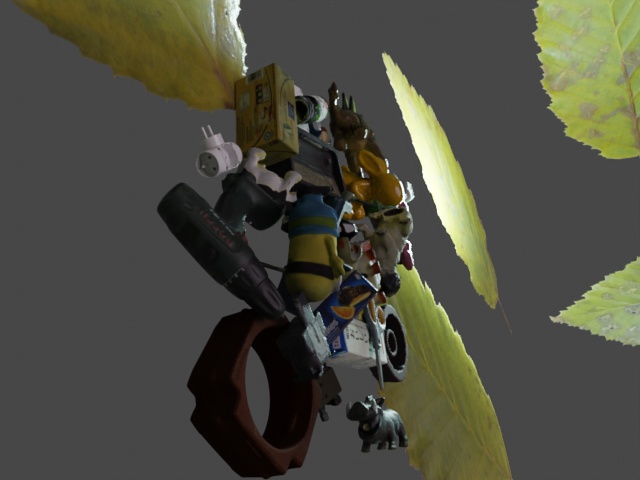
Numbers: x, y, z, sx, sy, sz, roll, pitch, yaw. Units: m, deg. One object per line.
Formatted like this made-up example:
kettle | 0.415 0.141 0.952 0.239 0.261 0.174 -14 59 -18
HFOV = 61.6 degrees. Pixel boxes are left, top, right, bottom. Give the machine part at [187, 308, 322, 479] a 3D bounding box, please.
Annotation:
machine part | -0.088 0.215 0.772 0.200 0.087 0.201 59 31 -27

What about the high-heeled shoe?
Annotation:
high-heeled shoe | -0.002 -0.003 1.110 0.145 0.086 0.248 -46 144 -22

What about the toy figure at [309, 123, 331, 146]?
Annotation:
toy figure | -0.016 -0.242 1.218 0.064 0.058 0.154 -54 136 -11

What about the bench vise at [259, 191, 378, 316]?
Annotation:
bench vise | -0.003 0.016 0.963 0.240 0.129 0.223 -64 154 -2

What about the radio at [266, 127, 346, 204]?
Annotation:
radio | -0.031 -0.149 1.107 0.229 0.073 0.131 15 62 -61

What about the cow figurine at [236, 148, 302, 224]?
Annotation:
cow figurine | -0.076 -0.077 0.940 0.167 0.068 0.098 31 55 -23

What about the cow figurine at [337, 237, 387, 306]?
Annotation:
cow figurine | 0.063 0.070 1.132 0.086 0.127 0.194 -111 -177 -47

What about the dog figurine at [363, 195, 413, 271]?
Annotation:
dog figurine | 0.184 -0.022 1.428 0.191 0.109 0.219 15 65 -62

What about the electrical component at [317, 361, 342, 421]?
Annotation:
electrical component | 0.004 0.265 0.976 0.078 0.045 0.102 -39 110 -32

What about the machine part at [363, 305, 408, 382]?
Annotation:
machine part | 0.154 0.245 1.268 0.179 0.056 0.179 39 43 -50

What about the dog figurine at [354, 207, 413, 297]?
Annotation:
dog figurine | 0.179 0.029 1.333 0.172 0.121 0.190 -27 115 -24

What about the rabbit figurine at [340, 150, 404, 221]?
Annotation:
rabbit figurine | 0.114 -0.119 1.243 0.121 0.173 0.162 16 78 -58

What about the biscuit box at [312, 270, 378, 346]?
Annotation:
biscuit box | 0.017 0.140 0.947 0.063 0.059 0.203 44 54 5

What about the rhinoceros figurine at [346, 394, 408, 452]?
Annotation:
rhinoceros figurine | 0.120 0.375 1.103 0.190 0.073 0.112 37 45 -51

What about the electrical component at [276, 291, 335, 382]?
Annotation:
electrical component | -0.027 0.138 0.784 0.119 0.048 0.075 66 27 -14

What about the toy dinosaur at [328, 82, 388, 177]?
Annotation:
toy dinosaur | 0.098 -0.249 1.369 0.470 0.105 0.199 54 19 -58

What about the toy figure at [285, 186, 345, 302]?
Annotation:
toy figure | -0.013 0.006 0.832 0.082 0.089 0.180 96 -11 -78

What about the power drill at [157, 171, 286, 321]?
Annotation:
power drill | -0.119 -0.006 0.799 0.232 0.086 0.207 42 33 -10

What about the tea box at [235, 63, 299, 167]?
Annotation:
tea box | -0.099 -0.227 0.991 0.068 0.098 0.169 30 51 -54

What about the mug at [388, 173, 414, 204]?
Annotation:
mug | 0.211 -0.139 1.544 0.080 0.107 0.109 24 56 -60
